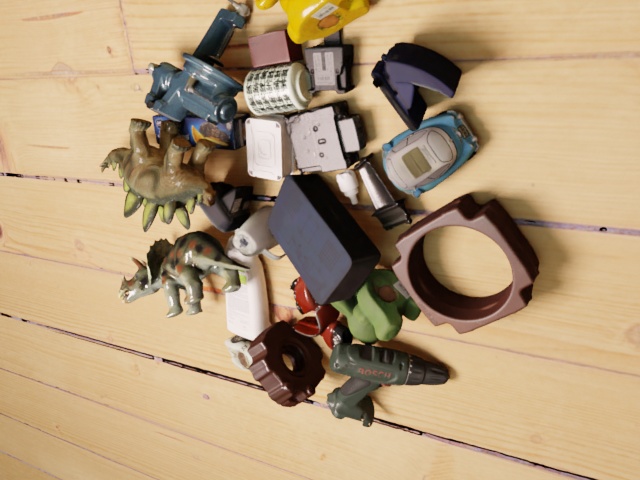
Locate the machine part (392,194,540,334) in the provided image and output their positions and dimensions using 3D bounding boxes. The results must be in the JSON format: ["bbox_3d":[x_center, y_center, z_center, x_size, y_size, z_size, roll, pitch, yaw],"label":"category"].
[{"bbox_3d":[0.242,0.040,0.900,0.201,0.087,0.201,-35,95,37],"label":"machine part"}]

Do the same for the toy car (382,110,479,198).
[{"bbox_3d":[0.165,-0.129,0.854,0.162,0.103,0.109,-29,97,38],"label":"toy car"}]

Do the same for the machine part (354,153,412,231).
[{"bbox_3d":[0.105,-0.082,0.938,0.138,0.039,0.084,62,152,-7],"label":"machine part"}]

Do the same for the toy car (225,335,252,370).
[{"bbox_3d":[-0.152,0.271,1.217,0.202,0.056,0.073,15,129,53],"label":"toy car"}]

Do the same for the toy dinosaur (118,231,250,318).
[{"bbox_3d":[-0.278,0.051,1.146,0.405,0.131,0.192,-30,77,38],"label":"toy dinosaur"}]

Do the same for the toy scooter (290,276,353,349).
[{"bbox_3d":[-0.014,0.144,1.102,0.135,0.075,0.183,-9,105,46],"label":"toy scooter"}]

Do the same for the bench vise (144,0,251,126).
[{"bbox_3d":[-0.206,-0.316,0.962,0.224,0.128,0.240,35,98,40],"label":"bench vise"}]

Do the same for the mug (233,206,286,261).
[{"bbox_3d":[-0.116,-0.001,1.070,0.081,0.107,0.109,-37,90,38],"label":"mug"}]

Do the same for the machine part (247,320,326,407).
[{"bbox_3d":[-0.066,0.254,1.127,0.056,0.179,0.179,-40,90,33],"label":"machine part"}]

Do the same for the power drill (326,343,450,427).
[{"bbox_3d":[0.115,0.293,1.076,0.232,0.086,0.207,18,136,-9],"label":"power drill"}]

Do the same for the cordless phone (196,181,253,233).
[{"bbox_3d":[-0.237,-0.081,1.066,0.184,0.146,0.088,14,101,9],"label":"cordless phone"}]

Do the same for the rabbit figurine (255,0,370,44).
[{"bbox_3d":[-0.020,-0.407,0.839,0.162,0.122,0.173,-21,87,44],"label":"rabbit figurine"}]

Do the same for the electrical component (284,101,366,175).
[{"bbox_3d":[0.013,-0.179,0.943,0.134,0.058,0.114,-6,112,32],"label":"electrical component"}]

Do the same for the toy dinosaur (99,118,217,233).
[{"bbox_3d":[-0.317,-0.127,1.014,0.472,0.105,0.198,30,112,45],"label":"toy dinosaur"}]

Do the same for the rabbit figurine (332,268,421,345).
[{"bbox_3d":[0.090,0.137,1.017,0.159,0.121,0.170,38,141,13],"label":"rabbit figurine"}]

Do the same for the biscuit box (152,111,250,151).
[{"bbox_3d":[-0.235,-0.219,1.063,0.203,0.059,0.062,9,117,27],"label":"biscuit box"}]

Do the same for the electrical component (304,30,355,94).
[{"bbox_3d":[0.017,-0.304,0.889,0.075,0.048,0.119,11,119,24],"label":"electrical component"}]

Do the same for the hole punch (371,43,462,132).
[{"bbox_3d":[0.145,-0.242,0.798,0.115,0.142,0.092,46,129,-14],"label":"hole punch"}]

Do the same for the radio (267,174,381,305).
[{"bbox_3d":[-0.002,-0.003,0.970,0.230,0.073,0.131,55,133,32],"label":"radio"}]
